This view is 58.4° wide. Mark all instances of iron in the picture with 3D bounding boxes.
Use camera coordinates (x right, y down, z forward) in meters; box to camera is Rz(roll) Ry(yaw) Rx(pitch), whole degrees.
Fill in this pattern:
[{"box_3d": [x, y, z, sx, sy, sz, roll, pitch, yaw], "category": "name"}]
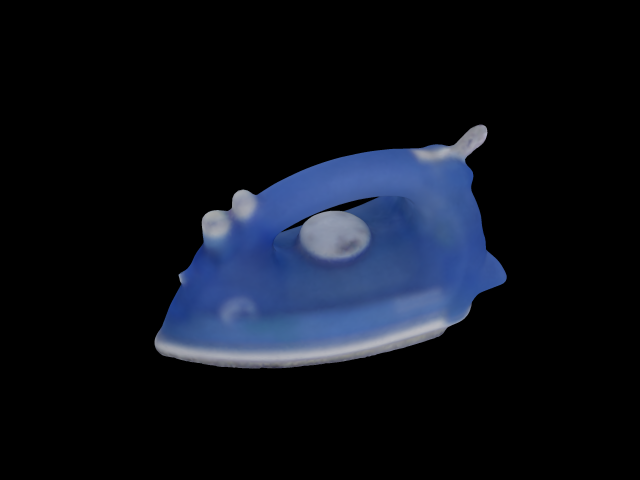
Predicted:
[{"box_3d": [0.004, 0.001, 0.400, 0.259, 0.141, 0.118, -14, 43, -15], "category": "iron"}]
